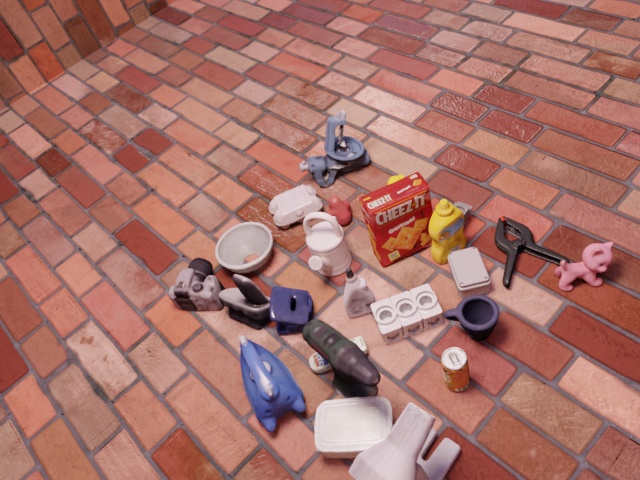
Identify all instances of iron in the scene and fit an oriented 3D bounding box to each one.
[{"bbox_3d":[-0.138,0.296,1.303,0.119,0.142,0.257,-31,48,-10],"label":"iron"}]

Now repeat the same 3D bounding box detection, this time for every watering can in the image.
[{"bbox_3d":[0.016,0.005,1.471,0.101,0.194,0.172,-14,48,5],"label":"watering can"}]

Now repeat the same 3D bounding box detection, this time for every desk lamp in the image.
[{"bbox_3d":[0.160,0.407,1.067,0.117,0.214,0.203,25,62,33],"label":"desk lamp"}]

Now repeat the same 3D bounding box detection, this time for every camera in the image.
[{"bbox_3d":[-0.326,0.111,1.548,0.143,0.101,0.137,-1,50,17],"label":"camera"}]

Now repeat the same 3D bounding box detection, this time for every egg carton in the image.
[{"bbox_3d":[-0.071,-0.096,1.670,0.150,0.069,0.107,-24,48,-4],"label":"egg carton"}]

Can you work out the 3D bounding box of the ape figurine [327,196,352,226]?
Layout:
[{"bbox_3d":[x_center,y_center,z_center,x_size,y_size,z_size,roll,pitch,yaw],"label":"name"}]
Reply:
[{"bbox_3d":[0.050,-0.088,1.610,0.078,0.092,0.076,-24,48,-4],"label":"ape figurine"}]

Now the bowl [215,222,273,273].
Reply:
[{"bbox_3d":[-0.202,0.034,1.594,0.167,0.075,0.167,-9,49,10],"label":"bowl"}]

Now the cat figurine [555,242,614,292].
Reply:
[{"bbox_3d":[0.606,0.051,1.302,0.127,0.118,0.067,-12,48,7],"label":"cat figurine"}]

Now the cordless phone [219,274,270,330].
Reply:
[{"bbox_3d":[-0.195,0.129,1.435,0.147,0.185,0.094,13,56,27],"label":"cordless phone"}]

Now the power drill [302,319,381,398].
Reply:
[{"bbox_3d":[0.059,0.272,1.218,0.076,0.209,0.228,-40,51,-18],"label":"power drill"}]

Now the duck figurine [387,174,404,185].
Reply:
[{"bbox_3d":[0.210,-0.138,1.608,0.077,0.086,0.105,20,59,30],"label":"duck figurine"}]

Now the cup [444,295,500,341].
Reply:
[{"bbox_3d":[0.341,0.185,1.284,0.117,0.095,0.091,-3,50,14],"label":"cup"}]

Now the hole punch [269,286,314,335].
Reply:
[{"bbox_3d":[-0.070,0.169,1.426,0.101,0.091,0.108,-9,48,10],"label":"hole punch"}]

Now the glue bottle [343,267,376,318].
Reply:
[{"bbox_3d":[0.085,0.120,1.365,0.078,0.173,0.037,-16,48,4],"label":"glue bottle"}]

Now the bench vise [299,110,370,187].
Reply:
[{"bbox_3d":[0.039,-0.263,1.678,0.208,0.220,0.121,-36,50,-15],"label":"bench vise"}]
